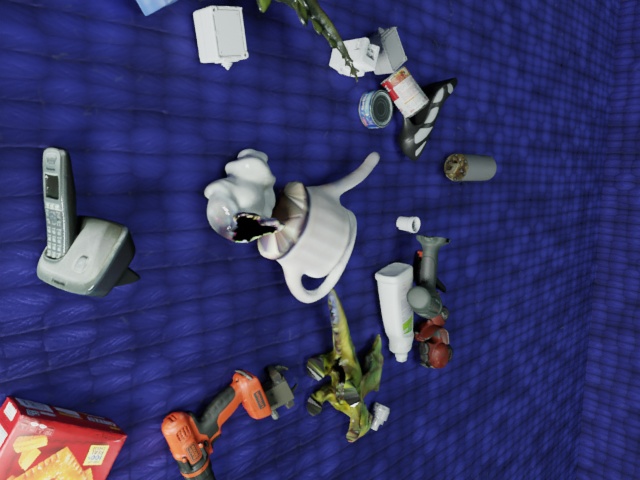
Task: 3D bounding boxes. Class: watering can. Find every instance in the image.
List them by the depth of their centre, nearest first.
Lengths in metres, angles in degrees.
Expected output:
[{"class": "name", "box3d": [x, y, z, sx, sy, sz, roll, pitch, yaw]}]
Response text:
[{"class": "watering can", "box3d": [0.003, -0.051, 1.017, 0.222, 0.104, 0.350, 28, 78, -45]}]

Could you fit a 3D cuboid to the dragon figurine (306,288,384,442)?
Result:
[{"class": "dragon figurine", "box3d": [0.079, 0.286, 1.174, 0.244, 0.122, 0.407, -14, 109, -62]}]

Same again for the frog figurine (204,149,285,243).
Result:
[{"class": "frog figurine", "box3d": [-0.137, -0.082, 0.897, 0.137, 0.120, 0.162, 4, 58, -38]}]
